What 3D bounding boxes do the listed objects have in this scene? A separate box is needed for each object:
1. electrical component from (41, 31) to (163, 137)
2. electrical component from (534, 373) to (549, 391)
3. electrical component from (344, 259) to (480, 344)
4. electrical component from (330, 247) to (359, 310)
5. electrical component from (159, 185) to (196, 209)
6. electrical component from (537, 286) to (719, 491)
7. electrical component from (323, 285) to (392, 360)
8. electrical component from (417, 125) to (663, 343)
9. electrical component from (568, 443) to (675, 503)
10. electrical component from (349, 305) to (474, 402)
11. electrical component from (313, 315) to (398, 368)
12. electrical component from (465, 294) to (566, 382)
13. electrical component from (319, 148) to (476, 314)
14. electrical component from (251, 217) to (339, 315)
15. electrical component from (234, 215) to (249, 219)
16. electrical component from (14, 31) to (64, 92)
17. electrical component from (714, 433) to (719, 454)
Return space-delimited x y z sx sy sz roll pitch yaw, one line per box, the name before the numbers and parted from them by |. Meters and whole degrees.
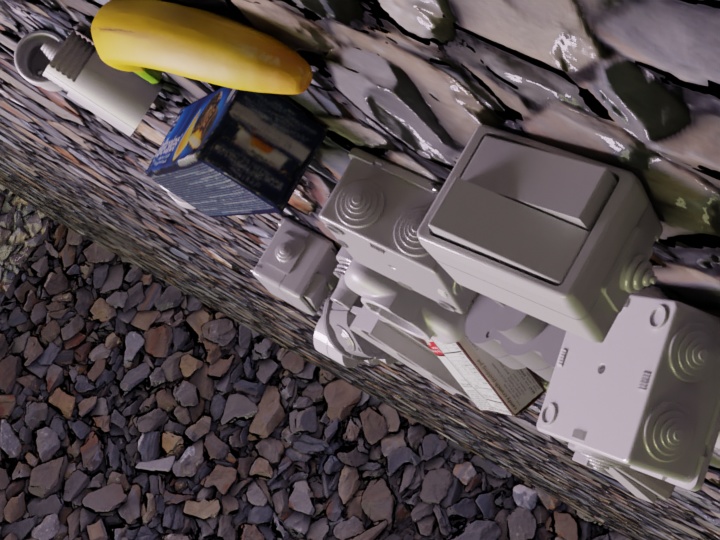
electrical component | -0.182 -0.133 0.742 0.081 0.043 0.043 33 171 -16
electrical component | 0.157 0.081 0.839 0.078 0.040 0.040 24 170 35
electrical component | 0.039 0.010 0.763 0.095 0.059 0.053 30 171 -1
electrical component | 0.000 0.000 0.827 0.048 0.062 0.048 30 171 5
electrical component | -0.149 -0.080 0.929 0.045 0.045 0.055 29 172 11
electrical component | 0.144 0.058 0.562 0.048 0.099 0.100 20 176 -23
electrical component | 0.010 0.044 0.995 0.080 0.080 0.051 34 166 -22
electrical component | 0.082 -0.016 0.463 0.096 0.061 0.061 24 170 35
electrical component | 0.231 0.156 0.948 0.096 0.061 0.062 33 171 -18
electrical component | 0.062 0.057 0.944 0.121 0.063 0.079 34 171 -22
electrical component | 0.022 0.071 1.074 0.074 0.052 0.138 26 -166 31
electrical component | 0.108 0.031 0.676 0.074 0.052 0.138 34 171 -25
electrical component | 0.031 -0.021 0.649 0.100 0.048 0.099 27 171 23
electrical component | -0.054 -0.002 0.998 0.061 0.061 0.096 28 171 14
electrical component | -0.109 -0.072 0.848 0.081 0.042 0.064 27 172 24
electrical component | -0.235 -0.155 0.808 0.040 0.040 0.046 31 177 -3
electrical component | 0.239 0.092 0.595 0.100 0.048 0.100 29 175 23
